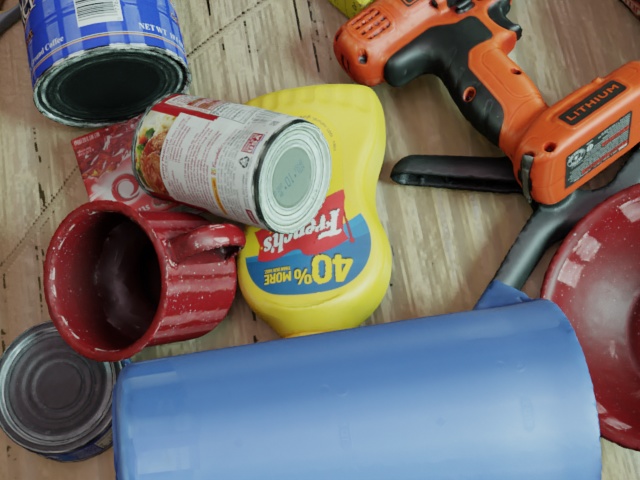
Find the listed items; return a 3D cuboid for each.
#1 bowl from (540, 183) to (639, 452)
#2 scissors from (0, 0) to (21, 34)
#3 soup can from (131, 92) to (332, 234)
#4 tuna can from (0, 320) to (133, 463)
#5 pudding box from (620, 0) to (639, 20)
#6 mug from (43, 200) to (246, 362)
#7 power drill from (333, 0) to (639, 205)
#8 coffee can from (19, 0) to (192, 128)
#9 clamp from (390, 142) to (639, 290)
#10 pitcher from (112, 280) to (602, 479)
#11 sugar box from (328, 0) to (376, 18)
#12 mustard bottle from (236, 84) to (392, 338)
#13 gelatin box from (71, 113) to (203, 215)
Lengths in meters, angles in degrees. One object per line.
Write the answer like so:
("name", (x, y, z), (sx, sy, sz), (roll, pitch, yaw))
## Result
("bowl", (0.209, 0.046, 0.613), (0.162, 0.055, 0.162), (-15, 65, 34))
("scissors", (-0.261, -0.139, 0.757), (0.096, 0.016, 0.201), (21, 74, 12))
("soup can", (-0.052, -0.046, 0.630), (0.102, 0.068, 0.068), (16, 72, 36))
("tuna can", (-0.158, 0.093, 0.660), (0.086, 0.034, 0.086), (-2, 72, 5))
("pudding box", (0.235, -0.217, 0.730), (0.113, 0.039, 0.090), (-37, 74, -5))
("mug", (-0.094, 0.018, 0.636), (0.117, 0.081, 0.093), (-29, 77, 27))
("power drill", (0.128, -0.124, 0.674), (0.184, 0.057, 0.188), (-37, 57, -8))
("coffee can", (-0.148, -0.160, 0.709), (0.103, 0.103, 0.140), (-14, 71, 0))
("clamp", (0.141, -0.020, 0.673), (0.171, 0.039, 0.120), (-18, 80, 3))
("pitcher", (0.018, 0.117, 0.566), (0.242, 0.149, 0.145), (-6, 110, -6))
("sugar box", (0.003, -0.234, 0.752), (0.093, 0.048, 0.176), (-43, 70, -9))
("mustard bottle", (-0.005, 0.001, 0.666), (0.096, 0.058, 0.191), (-6, 71, 12))
("gelatin box", (-0.111, -0.046, 0.705), (0.089, 0.030, 0.073), (-21, 71, -2))
